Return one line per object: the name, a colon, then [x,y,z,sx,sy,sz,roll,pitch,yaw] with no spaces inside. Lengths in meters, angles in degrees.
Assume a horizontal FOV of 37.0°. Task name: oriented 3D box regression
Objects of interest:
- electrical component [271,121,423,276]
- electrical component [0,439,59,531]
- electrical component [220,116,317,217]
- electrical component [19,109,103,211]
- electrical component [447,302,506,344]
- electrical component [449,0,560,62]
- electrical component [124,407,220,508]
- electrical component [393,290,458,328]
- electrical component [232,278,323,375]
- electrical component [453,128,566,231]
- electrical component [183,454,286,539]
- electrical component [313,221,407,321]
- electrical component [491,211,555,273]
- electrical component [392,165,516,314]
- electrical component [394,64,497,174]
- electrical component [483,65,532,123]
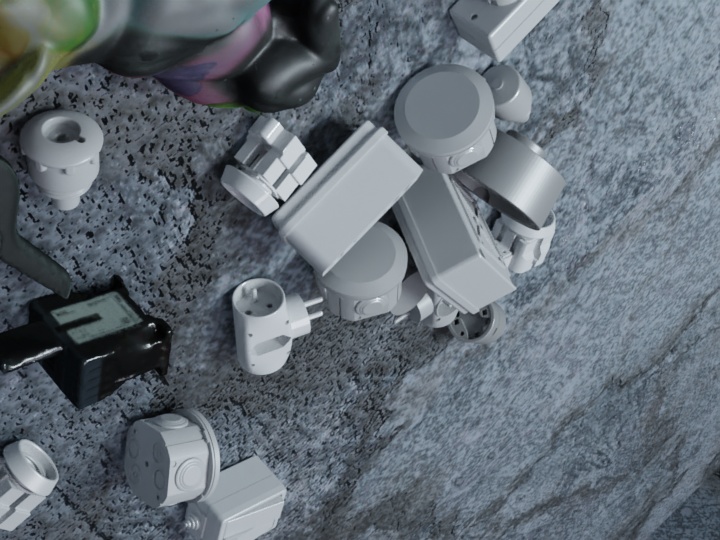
electrical component: [-0.011,-0.055,0.838,0.113,0.057,0.078,-46,179,-4]
electrical component: [-0.261,0.160,0.805,0.055,0.048,0.066,-41,150,2]
electrical component: [-0.068,-0.073,0.783,0.055,0.048,0.066,-52,151,-8]
electrical component: [-0.180,-0.063,0.653,0.048,0.048,0.062,-28,152,-30]
electrical component: [0.129,0.054,1.175,0.055,0.055,0.047,-53,153,9]
electrical component: [0.113,-0.222,0.841,0.083,0.047,0.075,-46,150,-3]
electrical component: [-0.158,0.158,0.902,0.051,0.080,0.080,-4,129,-43]
electrical component: [0.064,0.027,1.068,0.079,0.044,0.077,-32,147,-24]
electrical component: [-0.068,0.043,0.909,0.079,0.043,0.077,-19,141,-18]
electrical component: [0.134,-0.090,0.966,0.060,0.108,0.108,-55,150,0]
electrical component: [-0.125,0.235,1.049,0.096,0.061,0.061,-20,140,-39]
electrical component: [0.000,0.000,0.922,0.080,0.080,0.051,-35,153,-21]
electrical component: [0.169,-0.039,1.116,0.078,0.058,0.057,-24,145,-36]
electrical component: [0.082,-0.028,0.957,0.056,0.108,0.109,-29,153,15]
electrical component: [0.071,-0.122,0.873,0.080,0.080,0.051,-46,156,-4]
electrical component: [0.133,-0.151,0.956,0.040,0.040,0.078,-51,150,5]
